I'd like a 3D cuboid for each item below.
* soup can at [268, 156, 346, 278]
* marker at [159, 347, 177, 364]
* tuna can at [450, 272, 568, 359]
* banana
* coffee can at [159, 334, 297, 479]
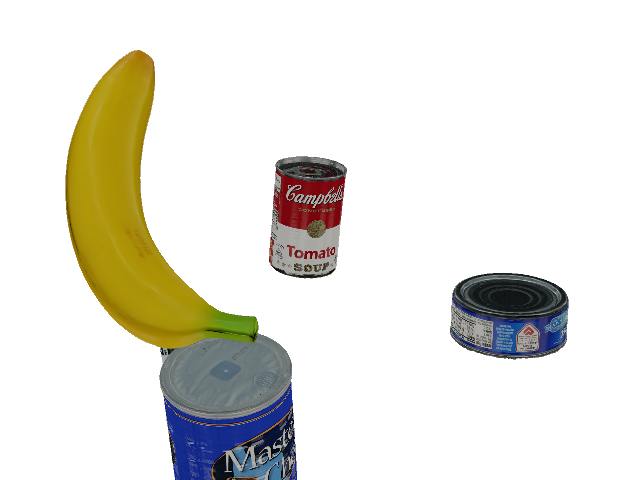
[{"bbox_3d":[-0.013,-0.023,1.027,0.068,0.102,0.068,5,21,-2],"label":"soup can"},{"bbox_3d":[-0.165,0.074,1.109,0.020,0.121,0.020,-9,16,2],"label":"marker"},{"bbox_3d":[0.139,0.054,0.786,0.086,0.034,0.086,0,20,0],"label":"tuna can"},{"bbox_3d":[-0.093,-0.017,0.535,0.069,0.198,0.037,-13,-34,-17],"label":"banana"},{"bbox_3d":[-0.071,0.158,0.861,0.103,0.140,0.103,-2,32,1],"label":"coffee can"}]
